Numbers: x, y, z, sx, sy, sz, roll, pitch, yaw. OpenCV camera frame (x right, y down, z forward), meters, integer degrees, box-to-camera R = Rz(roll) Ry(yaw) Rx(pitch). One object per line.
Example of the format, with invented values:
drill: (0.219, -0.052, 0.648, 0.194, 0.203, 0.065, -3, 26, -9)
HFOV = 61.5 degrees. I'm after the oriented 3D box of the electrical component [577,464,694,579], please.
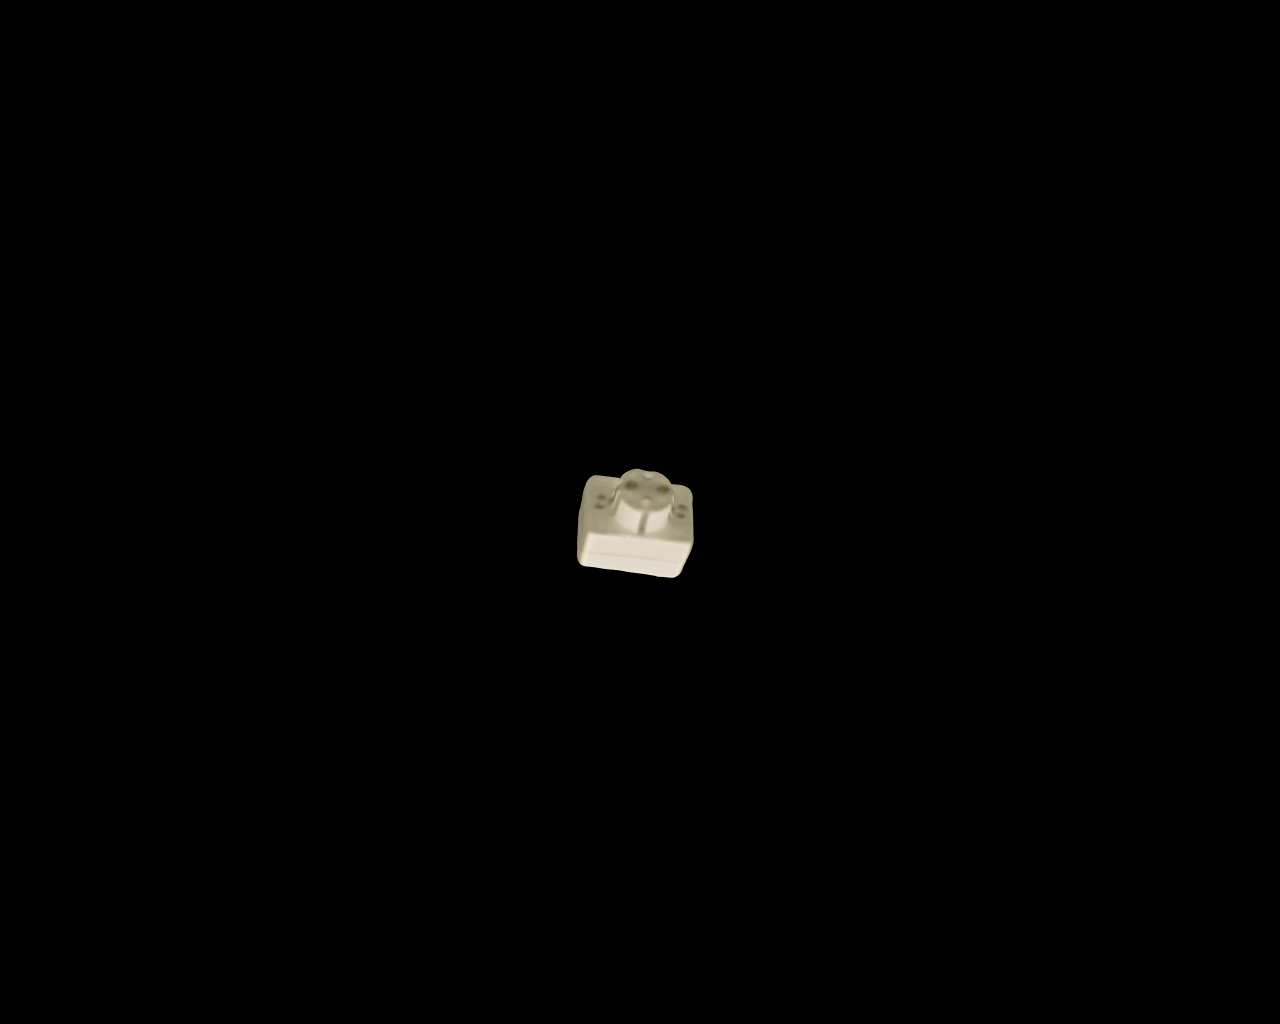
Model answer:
electrical component: (0.001, -0.003, 0.650, 0.066, 0.047, 0.076, 7, -39, -9)
